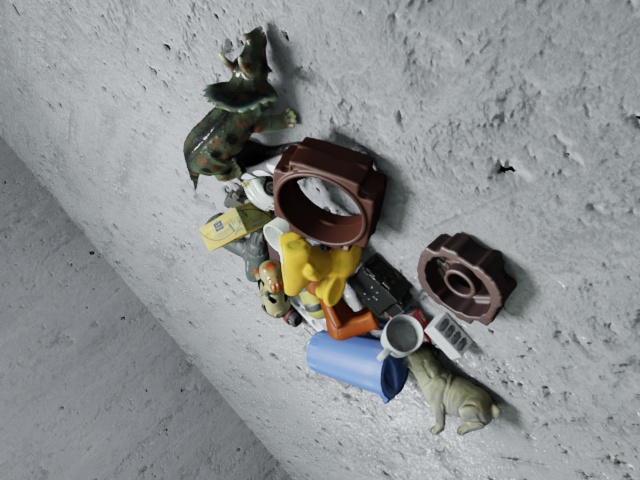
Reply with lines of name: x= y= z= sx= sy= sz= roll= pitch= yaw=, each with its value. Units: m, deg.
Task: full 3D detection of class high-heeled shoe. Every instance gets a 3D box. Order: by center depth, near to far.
high-heeled shoe: x=-0.126 y=-0.190 z=1.126 sx=0.249 sy=0.086 sz=0.145 roll=33 pitch=146 yaw=14

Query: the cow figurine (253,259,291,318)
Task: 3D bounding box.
cow figurine: x=-0.116 y=0.122 z=1.342 sx=0.194 sy=0.085 sz=0.127 roll=85 pitch=161 yaw=-47

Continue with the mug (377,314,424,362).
mug: x=0.163 y=0.220 z=1.143 sx=0.081 sy=0.109 sz=0.107 roll=38 pitch=162 yaw=12

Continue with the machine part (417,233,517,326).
machine part: x=0.255 y=0.068 z=0.950 sx=0.180 sy=0.056 sz=0.179 roll=34 pitch=148 yaw=25

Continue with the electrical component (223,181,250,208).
electrical component: x=-0.211 y=-0.109 z=1.371 sx=0.078 sy=0.045 sz=0.102 roll=23 pitch=156 yaw=-13

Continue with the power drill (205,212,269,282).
power drill: x=-0.221 y=0.003 z=1.489 sx=0.207 sy=0.086 sz=0.231 roll=26 pitch=143 yaw=22

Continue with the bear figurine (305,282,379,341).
bear figurine: x=0.042 y=0.126 z=1.237 sx=0.120 sy=0.132 sz=0.195 roll=-15 pitch=-96 yaw=-86

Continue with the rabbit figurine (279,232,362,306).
rabbit figurine: x=0.007 y=0.055 z=1.119 sx=0.122 sy=0.173 sz=0.162 roll=-155 pitch=55 yaw=-74

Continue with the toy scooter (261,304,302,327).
toy scooter: x=-0.132 y=0.175 z=1.569 sx=0.135 sy=0.075 sz=0.183 roll=18 pitch=143 yaw=42

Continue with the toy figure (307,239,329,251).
toy figure: x=-0.001 y=-0.004 z=1.204 sx=0.064 sy=0.058 sz=0.154 roll=14 pitch=149 yaw=-11

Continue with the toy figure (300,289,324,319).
toy figure: x=-0.023 y=0.114 z=1.335 sx=0.180 sy=0.089 sz=0.082 roll=59 pitch=162 yaw=-23

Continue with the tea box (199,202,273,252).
tea box: x=-0.209 y=-0.036 z=1.328 sx=0.170 sy=0.098 sz=0.068 roll=-22 pitch=93 yaw=45

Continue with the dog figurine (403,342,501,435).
dog figurine: x=0.285 y=0.308 z=1.166 sx=0.172 sy=0.121 sz=0.190 roll=-18 pitch=94 yaw=24

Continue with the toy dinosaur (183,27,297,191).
toy dinosaur: x=-0.190 y=-0.200 z=1.025 sx=0.405 sy=0.192 sz=0.131 roll=-44 pitch=71 yaw=31

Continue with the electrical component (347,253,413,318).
electrical component: x=0.133 y=0.105 z=1.153 sx=0.134 sy=0.058 sz=0.115 roll=45 pitch=152 yaw=7

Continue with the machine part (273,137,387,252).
machine part: x=0.014 y=-0.080 z=1.008 sx=0.202 sy=0.087 sz=0.200 roll=19 pitch=143 yaw=11

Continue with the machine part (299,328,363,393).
machine part: x=0.037 y=0.339 z=1.534 sx=0.243 sy=0.079 sz=0.079 roll=42 pitch=150 yaw=13

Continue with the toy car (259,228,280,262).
toy car: x=-0.102 y=0.040 z=1.390 sx=0.089 sy=0.053 sz=0.201 roll=13 pitch=141 yaw=16

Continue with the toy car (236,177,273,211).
toy car: x=-0.168 y=-0.149 z=1.249 sx=0.201 sy=0.056 sz=0.073 roll=50 pitch=150 yaw=-3
